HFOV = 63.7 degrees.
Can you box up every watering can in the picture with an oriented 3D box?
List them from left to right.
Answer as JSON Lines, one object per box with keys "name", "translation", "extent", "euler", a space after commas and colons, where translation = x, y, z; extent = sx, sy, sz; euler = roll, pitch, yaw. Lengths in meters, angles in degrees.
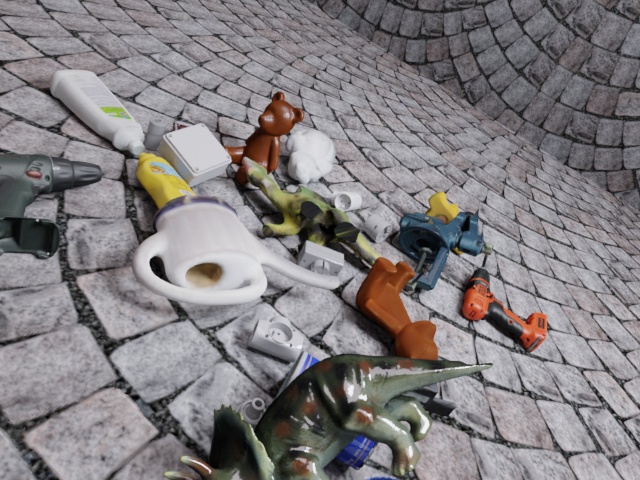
{"name": "watering can", "translation": [-0.148, 0.023, 0.885], "extent": [0.348, 0.102, 0.229], "euler": [1, 40, -33]}

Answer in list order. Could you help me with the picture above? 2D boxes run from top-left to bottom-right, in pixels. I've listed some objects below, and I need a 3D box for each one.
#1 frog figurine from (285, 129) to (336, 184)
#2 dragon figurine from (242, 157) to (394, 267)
{"name": "frog figurine", "translation": [-0.031, -0.211, 1.286], "extent": [0.137, 0.121, 0.162], "euler": [48, 21, -5]}
{"name": "dragon figurine", "translation": [0.003, -0.057, 1.126], "extent": [0.408, 0.120, 0.248], "euler": [29, 23, -16]}
